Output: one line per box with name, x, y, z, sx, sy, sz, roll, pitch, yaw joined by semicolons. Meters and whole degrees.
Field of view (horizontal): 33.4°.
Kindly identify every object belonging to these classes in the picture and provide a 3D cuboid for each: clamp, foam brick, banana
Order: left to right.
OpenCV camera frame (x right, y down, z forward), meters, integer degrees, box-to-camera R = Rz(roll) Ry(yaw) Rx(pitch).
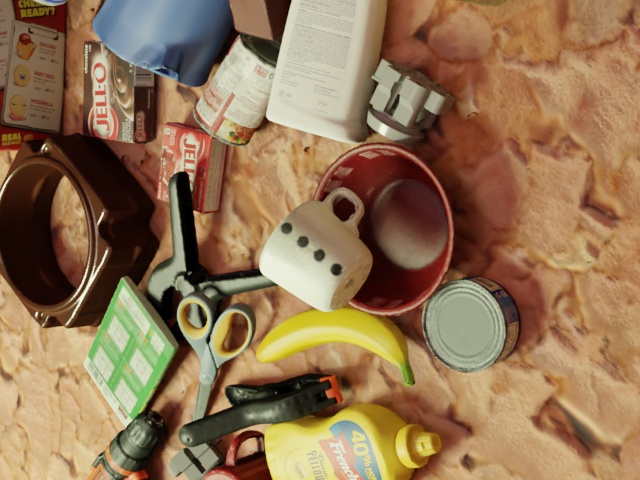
clamp;-0.143;0.035;1.172;0.164;0.036;0.210;49;128;7
clamp;-0.053;0.166;1.108;0.172;0.120;0.039;-15;106;17
foam brick;-0.046;-0.240;1.045;0.051;0.078;0.053;22;139;32
banana;0.014;0.098;1.062;0.198;0.037;0.069;3;71;41

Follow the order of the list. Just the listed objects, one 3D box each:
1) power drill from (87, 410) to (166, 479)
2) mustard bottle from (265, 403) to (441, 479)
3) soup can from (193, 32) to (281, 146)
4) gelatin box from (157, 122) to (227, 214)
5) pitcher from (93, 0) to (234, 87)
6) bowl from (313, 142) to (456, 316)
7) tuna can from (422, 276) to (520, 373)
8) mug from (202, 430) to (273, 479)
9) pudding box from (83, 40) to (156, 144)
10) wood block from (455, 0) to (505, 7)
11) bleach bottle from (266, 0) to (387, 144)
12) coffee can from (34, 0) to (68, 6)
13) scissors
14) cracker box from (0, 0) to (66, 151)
power drill;-0.197;0.314;1.247;0.188;0.057;0.185;53;127;24
mustard bottle;0.036;0.212;1.053;0.192;0.058;0.096;-18;90;37
soup can;-0.077;-0.156;1.093;0.068;0.068;0.102;49;121;23
gelatin box;-0.142;-0.080;1.175;0.073;0.030;0.089;18;106;35
pitcher;-0.125;-0.293;1.088;0.149;0.144;0.243;39;114;14
bowl;0.069;-0.012;1.004;0.162;0.055;0.162;5;98;37
tuna can;0.138;0.077;0.974;0.086;0.033;0.086;5;98;37
mug;-0.075;0.260;1.129;0.093;0.081;0.117;5;98;37
pudding box;-0.232;-0.171;1.229;0.090;0.039;0.113;11;102;37
wood block;0.107;-0.311;0.920;0.090;0.090;0.206;-42;70;33
bleach bottle;0.025;-0.225;1.010;0.103;0.068;0.251;18;102;17
coffee can;-0.277;-0.341;1.205;0.141;0.102;0.103;-21;82;37
scissors;-0.137;0.133;1.177;0.096;0.016;0.202;35;123;0
cracker box;-0.386;-0.213;1.265;0.072;0.163;0.214;9;101;34
